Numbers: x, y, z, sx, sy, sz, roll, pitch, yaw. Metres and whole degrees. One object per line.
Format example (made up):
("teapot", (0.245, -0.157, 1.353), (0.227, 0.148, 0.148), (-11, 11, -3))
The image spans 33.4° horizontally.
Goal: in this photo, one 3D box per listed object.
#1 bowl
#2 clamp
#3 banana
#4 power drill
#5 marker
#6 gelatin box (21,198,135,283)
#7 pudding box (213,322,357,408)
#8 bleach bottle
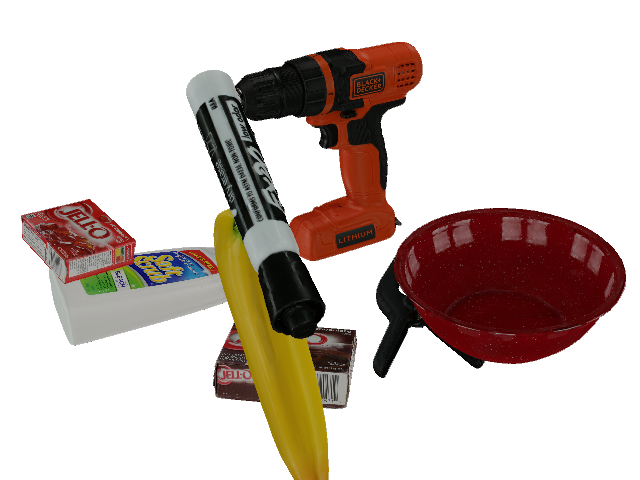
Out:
("bowl", (0.133, 0.039, 0.765), (0.162, 0.055, 0.162), (-2, 32, 1))
("clamp", (0.116, 0.082, 1.179), (0.120, 0.171, 0.039), (5, -43, -5))
("banana", (-0.029, 0.054, 0.599), (0.037, 0.198, 0.069), (-11, 33, 6))
("power drill", (0.007, -0.078, 0.954), (0.184, 0.188, 0.057), (-15, 34, -26))
("marker", (-0.024, -0.015, 0.379), (0.020, 0.121, 0.020), (-15, -38, -12))
("gelatin box", (-0.226, -0.002, 0.994), (0.073, 0.030, 0.089), (-17, 40, -36))
("pudding box", (-0.028, 0.105, 0.914), (0.113, 0.039, 0.090), (6, 20, 4))
("bleach bottle", (-0.173, 0.046, 1.214), (0.250, 0.068, 0.103), (-13, 37, -20))
